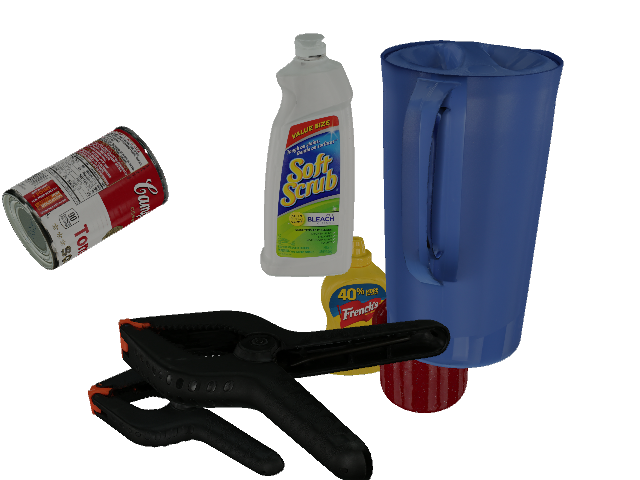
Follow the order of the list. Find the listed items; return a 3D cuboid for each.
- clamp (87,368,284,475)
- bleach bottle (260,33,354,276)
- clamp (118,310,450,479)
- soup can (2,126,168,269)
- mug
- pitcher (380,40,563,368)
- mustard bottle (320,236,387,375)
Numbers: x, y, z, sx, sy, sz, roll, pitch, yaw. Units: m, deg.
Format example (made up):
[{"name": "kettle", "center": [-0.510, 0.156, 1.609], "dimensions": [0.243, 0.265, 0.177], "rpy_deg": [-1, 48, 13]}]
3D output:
[{"name": "clamp", "center": [-0.102, 0.130, 0.887], "dimensions": [0.171, 0.039, 0.120], "rpy_deg": [11, 38, 5]}, {"name": "bleach bottle", "center": [-0.016, -0.087, 1.102], "dimensions": [0.102, 0.251, 0.068], "rpy_deg": [-1, 26, 2]}, {"name": "clamp", "center": [-0.028, 0.076, 0.674], "dimensions": [0.210, 0.036, 0.164], "rpy_deg": [12, 26, 27]}, {"name": "soup can", "center": [-0.173, -0.032, 0.789], "dimensions": [0.102, 0.068, 0.069], "rpy_deg": [-34, 17, -27]}, {"name": "mug", "center": [0.097, 0.096, 0.990], "dimensions": [0.093, 0.081, 0.117], "rpy_deg": [3, 38, 9]}, {"name": "pitcher", "center": [0.104, -0.026, 0.816], "dimensions": [0.149, 0.243, 0.145], "rpy_deg": [-7, 22, -19]}, {"name": "mustard bottle", "center": [0.049, 0.086, 1.447], "dimensions": [0.096, 0.192, 0.058], "rpy_deg": [-3, 21, -7]}]
